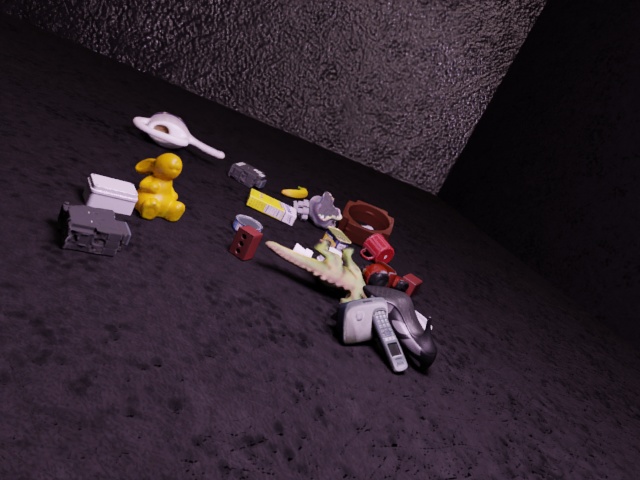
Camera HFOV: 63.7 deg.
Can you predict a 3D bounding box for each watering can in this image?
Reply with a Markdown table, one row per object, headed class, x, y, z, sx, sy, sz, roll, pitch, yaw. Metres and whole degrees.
| class | x | y | z | sx | sy | sz | roll | pitch | yaw |
| --- | --- | --- | --- | --- | --- | --- | --- | --- | --- |
| watering can | -0.537 | -0.397 | 1.965 | 0.346 | 0.103 | 0.228 | 19 | 18 | -22 |

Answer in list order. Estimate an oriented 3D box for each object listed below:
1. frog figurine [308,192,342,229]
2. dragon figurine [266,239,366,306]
| class | x | y | z | sx | sy | sz | roll | pitch | yaw |
| --- | --- | --- | --- | --- | --- | --- | --- | --- | --- |
| frog figurine | 0.006 | -0.098 | 1.947 | 0.137 | 0.124 | 0.158 | 43 | -20 | -4 |
| dragon figurine | 0.054 | 0.124 | 1.364 | 0.408 | 0.120 | 0.248 | 14 | 29 | -33 |
